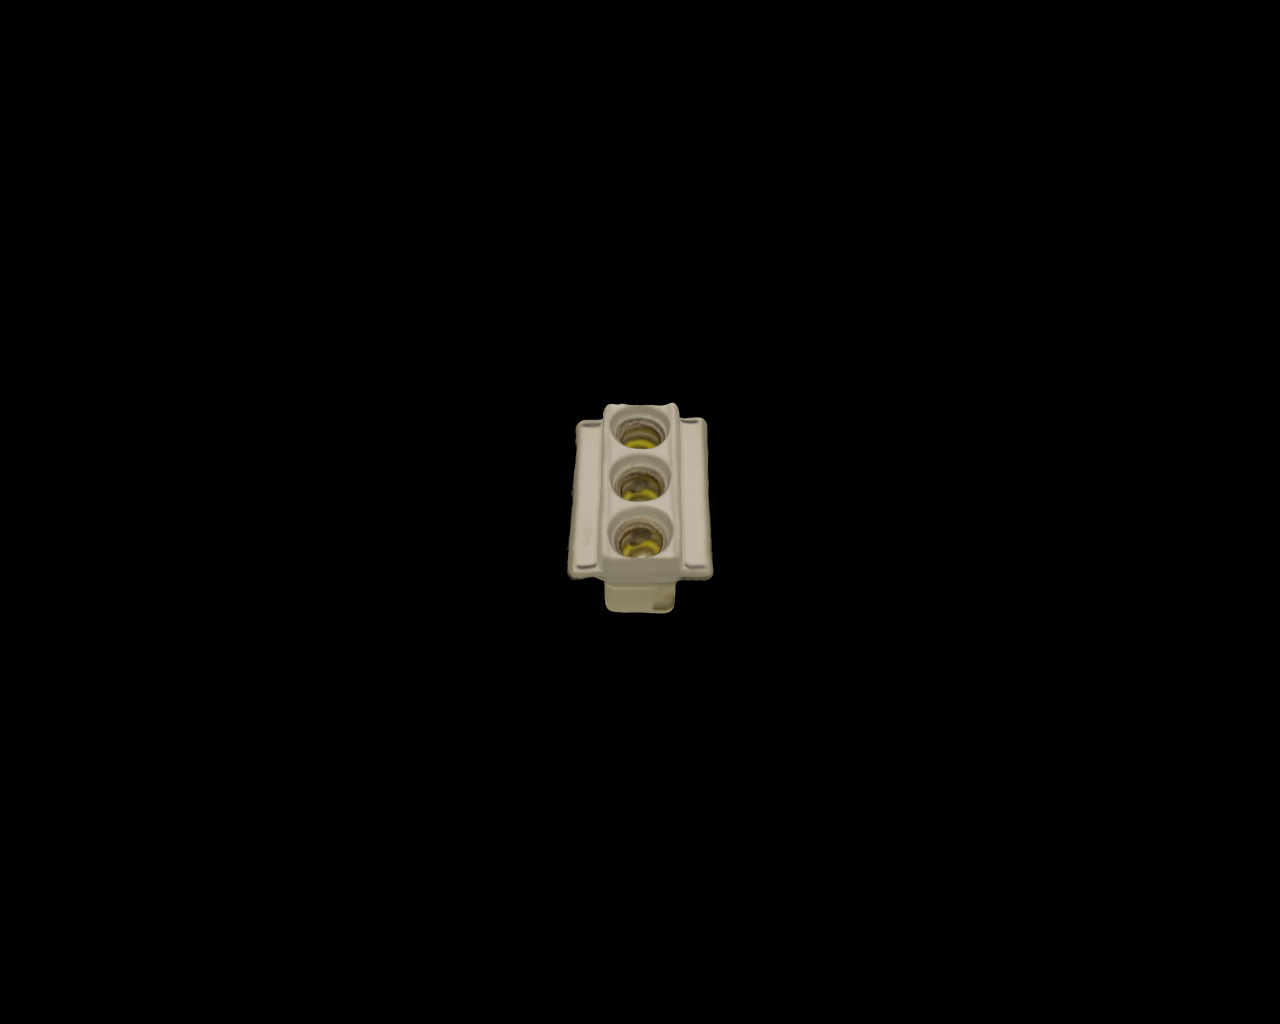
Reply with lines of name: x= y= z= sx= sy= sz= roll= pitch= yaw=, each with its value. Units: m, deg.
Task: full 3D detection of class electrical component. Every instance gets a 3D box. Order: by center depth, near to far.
electrical component: x=0.001 y=-0.003 z=0.650 sx=0.079 sy=0.121 sz=0.063 roll=0 pitch=-39 yaw=0
